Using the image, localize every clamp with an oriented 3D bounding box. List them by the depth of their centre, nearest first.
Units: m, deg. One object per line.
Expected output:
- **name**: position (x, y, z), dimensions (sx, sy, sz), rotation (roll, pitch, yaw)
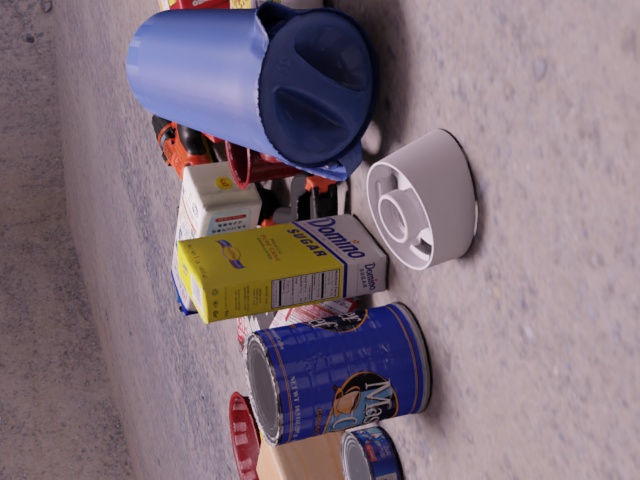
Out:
- **clamp**: position (-0.007, 0.001, 1.115), dimensions (0.210, 0.036, 0.164), rotation (112, 143, -65)
- **clamp**: position (-0.079, -0.017, 1.318), dimensions (0.172, 0.039, 0.120), rotation (-138, 40, -68)

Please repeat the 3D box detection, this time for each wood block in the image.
- **wood block**: position (0.006, 0.304, 1.150), dimensions (0.091, 0.090, 0.206), rotation (102, 152, -47)

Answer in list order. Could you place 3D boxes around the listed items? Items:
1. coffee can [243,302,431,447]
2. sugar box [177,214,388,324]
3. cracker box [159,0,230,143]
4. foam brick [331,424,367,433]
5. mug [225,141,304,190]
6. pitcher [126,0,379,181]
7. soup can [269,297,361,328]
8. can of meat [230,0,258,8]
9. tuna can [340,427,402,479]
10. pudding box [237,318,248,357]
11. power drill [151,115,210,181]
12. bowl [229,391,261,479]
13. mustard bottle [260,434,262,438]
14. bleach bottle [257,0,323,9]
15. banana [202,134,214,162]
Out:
- **coffee can**: position (0.014, 0.118, 0.947), dimensions (0.103, 0.140, 0.103), rotation (170, 90, -72)
- **sugar box**: position (-0.035, 0.023, 0.988), dimensions (0.093, 0.176, 0.048), rotation (-127, 30, -53)
- **cracker box**: position (-0.137, -0.238, 1.285), dimensions (0.164, 0.072, 0.214), rotation (-139, 36, -67)
- **foam brick**: position (0.019, 0.155, 1.094), dimensions (0.078, 0.051, 0.053), rotation (-149, 52, -66)
- **mug**: position (-0.045, -0.101, 1.103), dimensions (0.117, 0.081, 0.093), rotation (-144, 47, -66)
- **pitcher**: position (-0.067, -0.141, 0.973), dimensions (0.243, 0.144, 0.149), rotation (19, 105, 48)
- **soup can**: position (-0.012, 0.087, 1.052), dimensions (0.102, 0.068, 0.069), rotation (-63, 23, 1)
- **can of meat**: position (-0.061, -0.251, 1.114), dimensions (0.102, 0.057, 0.084), rotation (-144, 49, -64)
- **tuna can**: position (0.051, 0.230, 1.064), dimensions (0.086, 0.033, 0.086), rotation (170, 90, -72)
- **pudding box**: position (-0.080, 0.122, 1.393), dimensions (0.114, 0.039, 0.090), rotation (-141, 44, -64)
- **power drill**: position (-0.185, -0.192, 1.473), dimensions (0.185, 0.057, 0.188), rotation (53, 140, 47)
- **bowl**: position (-0.075, 0.278, 1.432), dimensions (0.162, 0.055, 0.162), rotation (170, 90, -72)
- **mustard bottle**: position (-0.047, 0.222, 1.315), dimensions (0.096, 0.058, 0.191), rotation (159, 101, -71)
- **bleach bottle**: position (-0.035, -0.263, 1.020), dimensions (0.103, 0.068, 0.251), rotation (-148, 49, -63)
- **banana**: position (-0.170, -0.123, 1.540), dimensions (0.070, 0.037, 0.198), rotation (109, 147, -56)
